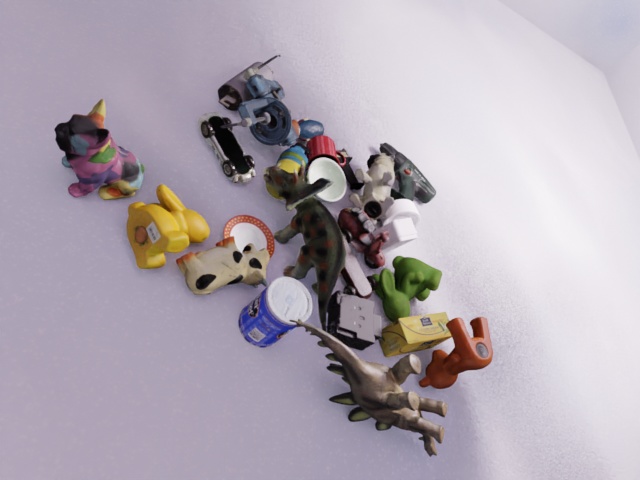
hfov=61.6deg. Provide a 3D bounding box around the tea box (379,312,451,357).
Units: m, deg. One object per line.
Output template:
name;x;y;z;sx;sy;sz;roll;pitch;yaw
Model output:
tea box;0.237;0.232;1.325;0.169;0.098;0.068;-1;62;-34

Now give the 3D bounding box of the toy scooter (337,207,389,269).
toy scooter;0.120;-0.017;1.378;0.075;0.135;0.184;-31;82;-24

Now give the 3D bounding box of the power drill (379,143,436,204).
power drill;0.240;-0.171;1.618;0.232;0.086;0.207;41;38;-10

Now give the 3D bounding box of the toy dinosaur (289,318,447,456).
toy dinosaur;0.116;0.306;1.097;0.470;0.199;0.105;55;37;-26

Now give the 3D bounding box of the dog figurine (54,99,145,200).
dog figurine;-0.418;-0.172;1.044;0.191;0.219;0.108;0;65;-35

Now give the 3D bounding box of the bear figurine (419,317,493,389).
bear figurine;0.317;0.275;1.284;0.120;0.196;0.132;3;62;-30

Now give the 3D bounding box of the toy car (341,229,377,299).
toy car;0.067;0.060;1.349;0.089;0.053;0.202;-24;80;-32

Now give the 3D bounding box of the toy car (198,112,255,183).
toy car;-0.230;-0.227;1.326;0.073;0.056;0.201;-24;80;-37

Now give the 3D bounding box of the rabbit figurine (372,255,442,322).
rabbit figurine;0.211;0.127;1.369;0.159;0.121;0.170;36;62;-6

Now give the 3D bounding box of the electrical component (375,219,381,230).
electrical component;0.132;-0.051;1.491;0.094;0.021;0.063;8;57;-33

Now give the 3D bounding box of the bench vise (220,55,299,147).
bench vise;-0.144;-0.328;1.341;0.240;0.129;0.223;-44;116;-62

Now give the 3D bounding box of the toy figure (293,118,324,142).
toy figure;-0.061;-0.303;1.499;0.154;0.057;0.064;-9;61;-34

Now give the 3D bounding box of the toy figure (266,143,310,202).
toy figure;-0.083;-0.177;1.383;0.089;0.082;0.180;21;55;-9

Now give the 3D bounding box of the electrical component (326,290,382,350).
electrical component;0.083;0.192;1.269;0.134;0.058;0.115;19;54;-24

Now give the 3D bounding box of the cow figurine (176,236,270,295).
cow figurine;-0.191;0.060;1.136;0.195;0.085;0.127;-21;93;-34

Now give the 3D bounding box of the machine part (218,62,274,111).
machine part;-0.201;-0.419;1.461;0.079;0.079;0.243;42;47;-5

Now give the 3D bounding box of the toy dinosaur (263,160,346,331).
toy dinosaur;-0.005;0.002;1.241;0.131;0.192;0.405;-10;66;-37

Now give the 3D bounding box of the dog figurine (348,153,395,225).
dog figurine;0.164;-0.146;1.499;0.121;0.172;0.190;18;23;10

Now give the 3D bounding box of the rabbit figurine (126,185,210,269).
rabbit figurine;-0.312;-0.026;1.116;0.173;0.122;0.162;-9;57;-54

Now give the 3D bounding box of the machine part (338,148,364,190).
machine part;0.078;-0.204;1.545;0.084;0.039;0.139;-13;67;-49
